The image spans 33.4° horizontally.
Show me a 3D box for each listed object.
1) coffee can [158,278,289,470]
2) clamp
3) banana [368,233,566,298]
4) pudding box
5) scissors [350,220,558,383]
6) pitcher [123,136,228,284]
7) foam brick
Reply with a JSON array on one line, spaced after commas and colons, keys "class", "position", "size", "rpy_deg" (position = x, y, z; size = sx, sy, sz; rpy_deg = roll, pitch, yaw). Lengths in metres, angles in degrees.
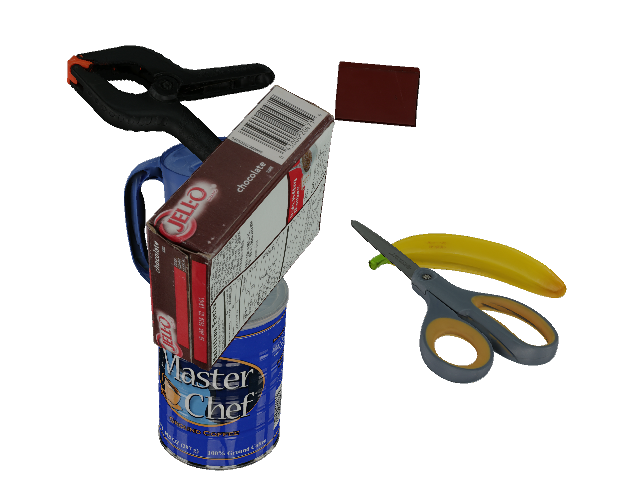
[{"class": "coffee can", "position": [-0.080, 0.097, 0.859], "size": [0.103, 0.140, 0.103], "rpy_deg": [3, 29, -2]}, {"class": "clamp", "position": [-0.120, -0.124, 0.885], "size": [0.171, 0.120, 0.039], "rpy_deg": [25, -39, -4]}, {"class": "banana", "position": [0.152, 0.024, 1.094], "size": [0.198, 0.037, 0.069], "rpy_deg": [7, 43, 12]}, {"class": "pudding box", "position": [-0.038, -0.006, 0.517], "size": [0.039, 0.090, 0.113], "rpy_deg": [28, 53, 16]}, {"class": "scissors", "position": [0.065, 0.040, 0.725], "size": [0.202, 0.016, 0.096], "rpy_deg": [27, 42, 36]}, {"class": "pitcher", "position": [-0.112, 0.018, 1.143], "size": [0.149, 0.243, 0.144], "rpy_deg": [22, 31, 39]}, {"class": "foam brick", "position": [0.053, -0.137, 1.001], "size": [0.078, 0.051, 0.053], "rpy_deg": [5, 15, 3]}]
